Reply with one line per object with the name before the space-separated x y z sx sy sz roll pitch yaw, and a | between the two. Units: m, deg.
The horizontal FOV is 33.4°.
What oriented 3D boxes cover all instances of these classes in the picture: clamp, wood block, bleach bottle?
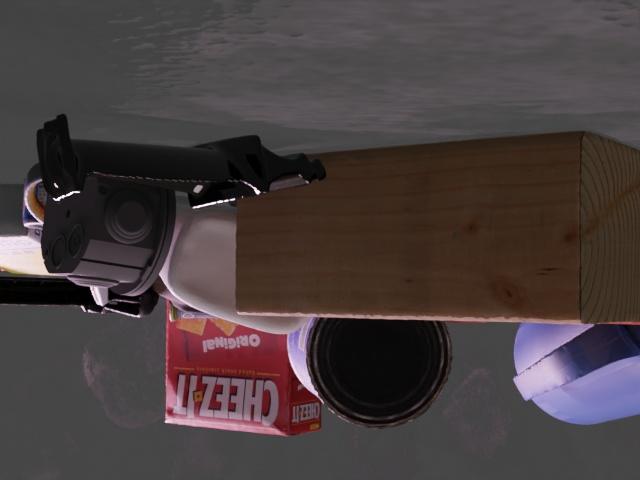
clamp | -0.200 0.051 1.002 0.165 0.036 0.209 5 180 16
wood block | 0.061 -0.002 0.574 0.207 0.090 0.090 -2 175 37
bleach bottle | -0.077 0.005 0.780 0.102 0.068 0.251 19 -178 -16

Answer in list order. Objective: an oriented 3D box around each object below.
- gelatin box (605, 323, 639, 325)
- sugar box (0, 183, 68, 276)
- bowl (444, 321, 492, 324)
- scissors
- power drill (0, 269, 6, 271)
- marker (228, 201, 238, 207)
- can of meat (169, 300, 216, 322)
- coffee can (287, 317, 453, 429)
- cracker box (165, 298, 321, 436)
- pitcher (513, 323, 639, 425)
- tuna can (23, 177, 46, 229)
gelatin box | 0.185 0.004 0.609 0.073 0.089 0.030 2 178 -7
sugar box | -0.241 -0.005 0.860 0.093 0.048 0.176 2 171 9
bowl | 0.124 0.026 0.861 0.162 0.055 0.162 -6 -165 2
scissors | -0.135 -0.002 0.717 0.096 0.016 0.201 -10 154 4
power drill | -0.220 0.003 1.065 0.187 0.057 0.185 7 171 -40
marker | -0.002 -0.031 0.694 0.121 0.020 0.020 1 176 18
can of meat | -0.099 0.026 1.015 0.084 0.102 0.057 -1 176 -2
coffee can | 0.033 0.080 0.796 0.102 0.103 0.140 2 178 -7
cracker box | -0.082 0.091 1.124 0.164 0.214 0.072 -1 177 32
pitcher | 0.214 0.066 0.753 0.149 0.145 0.243 17 160 -3
tuna can | -0.166 -0.024 0.755 0.086 0.034 0.086 2 176 0
